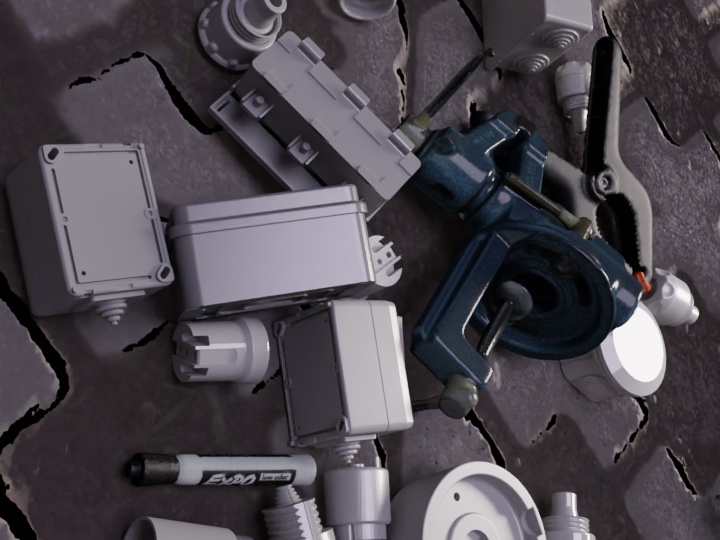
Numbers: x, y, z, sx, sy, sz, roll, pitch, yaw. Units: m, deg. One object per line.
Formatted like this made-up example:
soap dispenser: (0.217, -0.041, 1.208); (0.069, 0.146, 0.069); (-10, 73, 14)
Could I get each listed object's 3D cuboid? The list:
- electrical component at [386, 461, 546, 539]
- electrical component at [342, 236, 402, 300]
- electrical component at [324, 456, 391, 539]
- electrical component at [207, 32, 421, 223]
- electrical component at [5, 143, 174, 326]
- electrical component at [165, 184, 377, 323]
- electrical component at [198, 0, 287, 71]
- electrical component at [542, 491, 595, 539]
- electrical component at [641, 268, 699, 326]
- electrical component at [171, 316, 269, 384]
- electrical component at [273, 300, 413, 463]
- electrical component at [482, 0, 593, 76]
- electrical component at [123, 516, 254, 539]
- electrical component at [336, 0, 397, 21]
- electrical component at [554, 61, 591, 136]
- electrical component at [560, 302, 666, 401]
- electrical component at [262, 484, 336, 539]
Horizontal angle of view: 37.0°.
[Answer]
electrical component: (0.061, 0.180, 0.686); (0.108, 0.060, 0.108); (15, 66, -36)
electrical component: (0.000, 0.000, 0.709); (0.040, 0.046, 0.040); (14, 66, -35)
electrical component: (-0.001, 0.155, 0.658); (0.040, 0.040, 0.078); (10, 69, -37)
electrical component: (-0.025, -0.088, 0.689); (0.121, 0.063, 0.078); (45, 59, -5)
electrical component: (-0.147, -0.015, 0.582); (0.062, 0.061, 0.096); (-7, 79, -41)
electrical component: (-0.054, -0.009, 0.623); (0.113, 0.078, 0.057); (-8, 83, -15)
electrical component: (-0.072, -0.161, 0.695); (0.048, 0.062, 0.048); (14, 66, -35)
electrical component: (0.146, 0.190, 0.765); (0.043, 0.043, 0.062); (20, 61, -33)
electrical component: (0.265, 0.028, 0.921); (0.062, 0.043, 0.043); (27, 59, -32)
electrical component: (-0.082, 0.047, 0.629); (0.046, 0.040, 0.040); (1, 74, -34)
electrical component: (-0.007, 0.071, 0.668); (0.061, 0.062, 0.096); (2, 74, -39)
electrical component: (0.142, -0.214, 0.868); (0.048, 0.100, 0.099); (8, 69, -24)
electrical component: (-0.085, 0.161, 0.584); (0.081, 0.043, 0.043); (18, 64, -34)
electrical component: (0.004, -0.218, 0.790); (0.066, 0.048, 0.055); (19, 56, -34)
electrical component: (0.186, -0.146, 0.923); (0.035, 0.035, 0.061); (9, 71, -37)
electrical component: (0.200, 0.063, 0.849); (0.080, 0.051, 0.080); (15, 66, -36)
electrical component: (-0.034, 0.165, 0.624); (0.043, 0.043, 0.081); (-9, 81, -41)
